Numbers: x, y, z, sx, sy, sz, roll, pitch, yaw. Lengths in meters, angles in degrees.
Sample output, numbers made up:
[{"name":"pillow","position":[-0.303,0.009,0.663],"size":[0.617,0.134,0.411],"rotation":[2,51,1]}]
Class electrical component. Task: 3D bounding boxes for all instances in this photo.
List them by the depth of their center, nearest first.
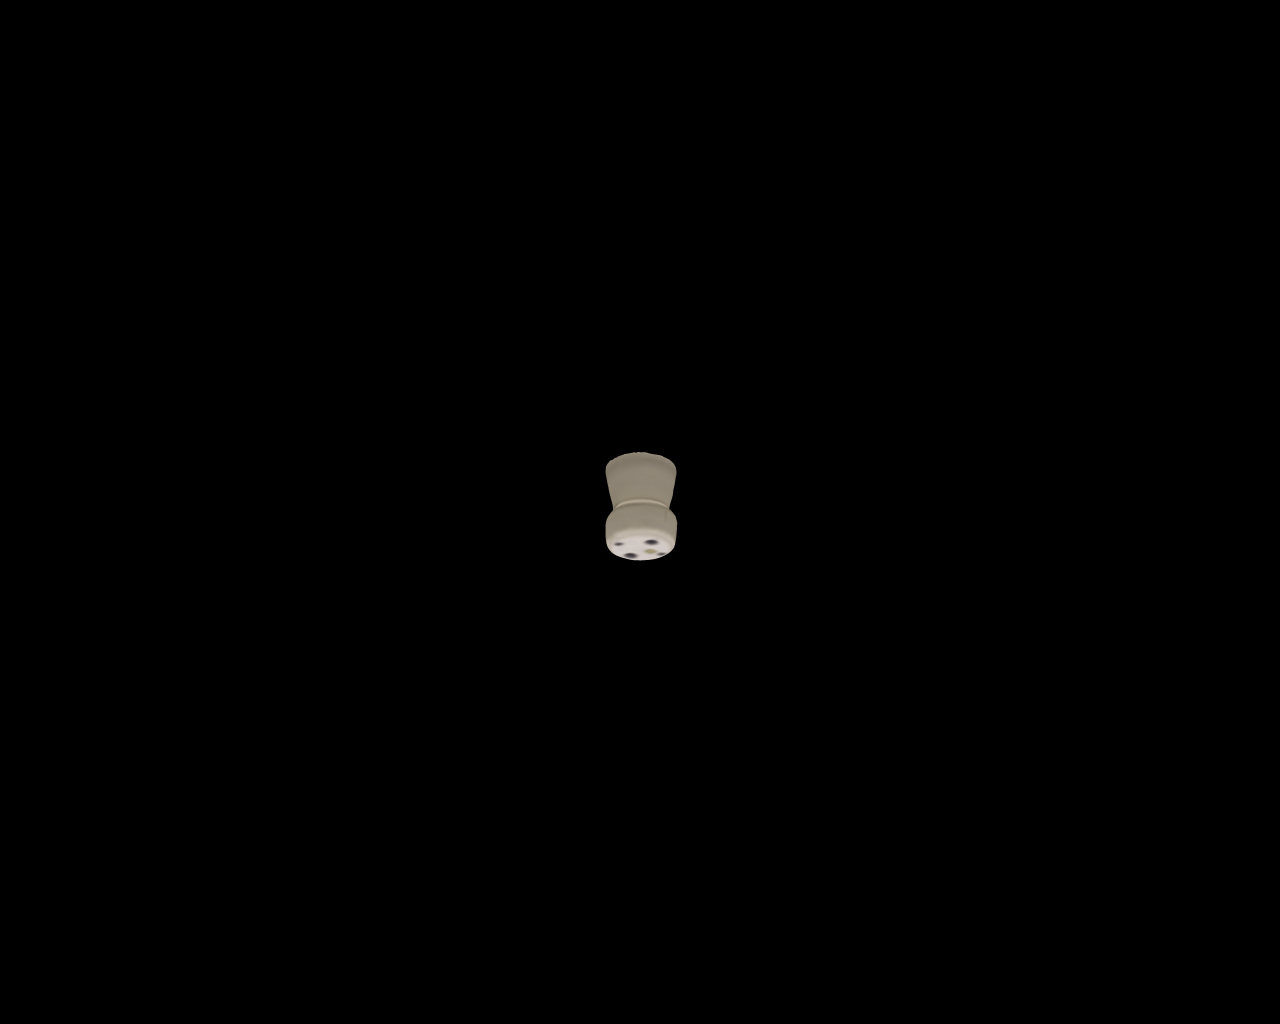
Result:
[{"name":"electrical component","position":[0.001,-0.003,0.650],"size":[0.045,0.055,0.044],"rotation":[0,-27,0]}]
